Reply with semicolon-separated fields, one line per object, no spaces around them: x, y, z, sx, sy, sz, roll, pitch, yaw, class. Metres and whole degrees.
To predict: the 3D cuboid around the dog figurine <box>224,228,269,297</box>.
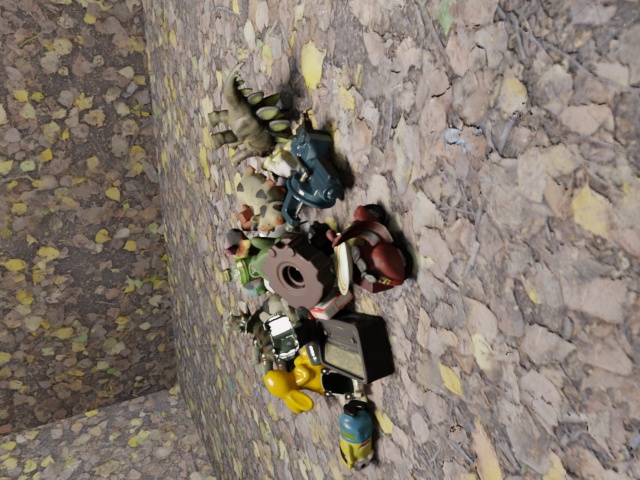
-0.221;0.066;1.622;0.219;0.108;0.191;77;170;-72;dog figurine

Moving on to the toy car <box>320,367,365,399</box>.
0.056;0.349;1.325;0.202;0.056;0.073;-25;71;62;toy car

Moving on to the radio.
0.069;0.235;1.228;0.230;0.073;0.131;-2;98;63;radio

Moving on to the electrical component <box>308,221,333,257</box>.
-0.003;-0.004;1.312;0.119;0.048;0.074;51;142;41;electrical component

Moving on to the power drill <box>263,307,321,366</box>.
-0.058;0.213;1.359;0.232;0.086;0.207;69;-162;10;power drill

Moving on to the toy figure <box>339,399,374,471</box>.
0.085;0.463;1.281;0.089;0.082;0.180;-136;37;-66;toy figure

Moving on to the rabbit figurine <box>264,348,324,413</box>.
-0.064;0.382;1.446;0.122;0.173;0.162;-42;59;56;rabbit figurine

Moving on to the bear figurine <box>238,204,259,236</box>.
-0.193;-0.056;1.588;0.120;0.132;0.196;55;151;-15;bear figurine

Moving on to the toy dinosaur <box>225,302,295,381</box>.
-0.150;0.324;1.672;0.405;0.131;0.192;27;124;51;toy dinosaur

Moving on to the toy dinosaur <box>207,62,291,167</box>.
-0.176;-0.294;1.331;0.471;0.199;0.105;47;-155;-76;toy dinosaur

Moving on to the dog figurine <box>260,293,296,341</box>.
-0.091;0.230;1.556;0.172;0.121;0.190;63;178;0;dog figurine

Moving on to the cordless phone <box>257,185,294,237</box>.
-0.090;-0.079;1.427;0.184;0.089;0.146;-10;85;51;cordless phone

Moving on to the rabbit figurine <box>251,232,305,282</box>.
-0.098;0.040;1.384;0.170;0.159;0.121;-57;-34;-60;rabbit figurine

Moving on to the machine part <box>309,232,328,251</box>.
-0.009;0.047;1.254;0.084;0.039;0.138;48;142;40;machine part

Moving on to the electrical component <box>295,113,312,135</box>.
-0.039;-0.260;1.311;0.063;0.021;0.094;-19;83;64;electrical component

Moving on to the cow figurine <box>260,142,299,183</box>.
-0.091;-0.190;1.389;0.098;0.068;0.167;45;162;-17;cow figurine

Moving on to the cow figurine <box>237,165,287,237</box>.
-0.148;-0.096;1.370;0.195;0.085;0.127;40;98;40;cow figurine

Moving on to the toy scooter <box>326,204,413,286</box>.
0.089;0.014;1.033;0.184;0.135;0.075;65;149;24;toy scooter

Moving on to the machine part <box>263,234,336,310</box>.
-0.051;0.077;1.228;0.180;0.056;0.179;19;128;27;machine part

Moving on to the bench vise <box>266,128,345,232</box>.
-0.040;-0.129;1.242;0.224;0.129;0.240;49;129;29;bench vise
